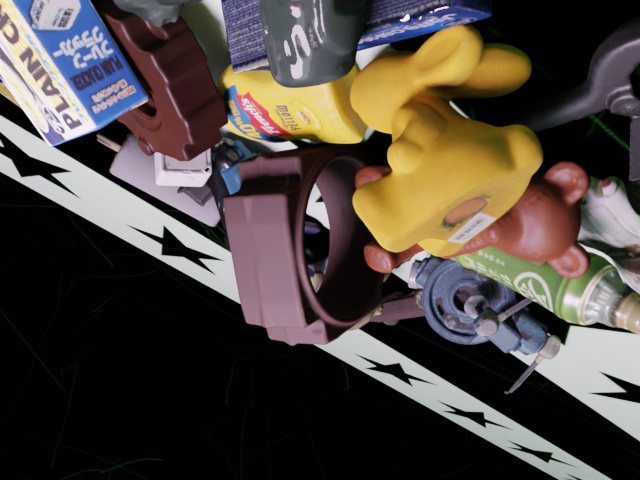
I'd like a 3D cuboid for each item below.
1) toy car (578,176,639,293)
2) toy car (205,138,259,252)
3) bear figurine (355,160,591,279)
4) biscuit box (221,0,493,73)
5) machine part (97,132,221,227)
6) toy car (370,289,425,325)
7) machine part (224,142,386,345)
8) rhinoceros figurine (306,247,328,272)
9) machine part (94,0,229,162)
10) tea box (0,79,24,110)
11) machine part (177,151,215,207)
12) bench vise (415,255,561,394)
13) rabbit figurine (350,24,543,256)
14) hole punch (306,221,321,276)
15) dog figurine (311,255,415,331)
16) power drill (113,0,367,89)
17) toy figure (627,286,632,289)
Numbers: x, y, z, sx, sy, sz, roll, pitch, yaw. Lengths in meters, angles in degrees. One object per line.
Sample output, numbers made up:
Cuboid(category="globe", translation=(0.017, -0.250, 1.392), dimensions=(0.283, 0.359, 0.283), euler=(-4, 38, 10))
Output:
Cuboid(category="toy car", translation=(0.310, 0.001, 0.527), dimensions=(0.201, 0.056, 0.073), euler=(32, 156, -22))
Cuboid(category="toy car", translation=(-0.081, -0.054, 0.704), dimensions=(0.103, 0.161, 0.109), euler=(-15, 166, -28))
Cuboid(category="bear figurine", translation=(0.144, -0.019, 0.516), dimensions=(0.196, 0.132, 0.120), euler=(23, 126, 54))
Cuboid(category="biscuit box", translation=(0.017, -0.169, 0.387), dimensions=(0.203, 0.062, 0.059), euler=(2, -165, 41))
Cuboid(category="machine part", translation=(-0.214, -0.090, 0.794), dimensions=(0.243, 0.079, 0.079), euler=(30, 157, -15))
Cuboid(category="toy car", translation=(0.145, 0.111, 0.908), dimensions=(0.089, 0.053, 0.202), euler=(9, 162, -40))
Cuboid(category="machine part", translation=(-0.001, -0.002, 0.587), dimensions=(0.087, 0.201, 0.201), euler=(-2, -167, 34))
Cuboid(category="rhinoceros figurine", translation=(-0.014, 0.063, 0.918), dimensions=(0.190, 0.112, 0.073), euler=(-17, 166, 40))
Cuboid(category="machine part", translation=(-0.173, -0.161, 0.545), dimensions=(0.180, 0.056, 0.179), euler=(33, 149, 23))
Cuboid(category="tea box", translation=(-0.341, -0.219, 0.594), dimensions=(0.068, 0.098, 0.169), euler=(0, 150, 46))
Cuboid(category="machine part", translation=(-0.189, -0.114, 0.734), dimensions=(0.138, 0.084, 0.039), euler=(46, -178, -23))
Cuboid(category="bench vise", translation=(0.223, 0.102, 0.698), dimensions=(0.223, 0.129, 0.240), euler=(45, -171, 5))
Cuboid(category="rabbit figurine", translation=(0.082, -0.092, 0.427), dimensions=(0.122, 0.173, 0.162), euler=(3, 138, -38))
Cuboid(category="hole punch", translation=(-0.071, 0.016, 0.841), dimensions=(0.116, 0.092, 0.142), euler=(11, 168, -24))
Cuboid(category="dog figurine", translation=(0.060, 0.052, 0.744), dimensions=(0.121, 0.172, 0.190), euler=(14, 166, -8))
Cuboid(category="power drill", translation=(-0.057, -0.213, 0.324), dimensions=(0.208, 0.086, 0.231), euler=(11, 126, 32))
Cuboid(category="toy figure", translation=(0.408, 0.070, 0.596), dimensions=(0.064, 0.057, 0.154), euler=(-10, 174, -32))
